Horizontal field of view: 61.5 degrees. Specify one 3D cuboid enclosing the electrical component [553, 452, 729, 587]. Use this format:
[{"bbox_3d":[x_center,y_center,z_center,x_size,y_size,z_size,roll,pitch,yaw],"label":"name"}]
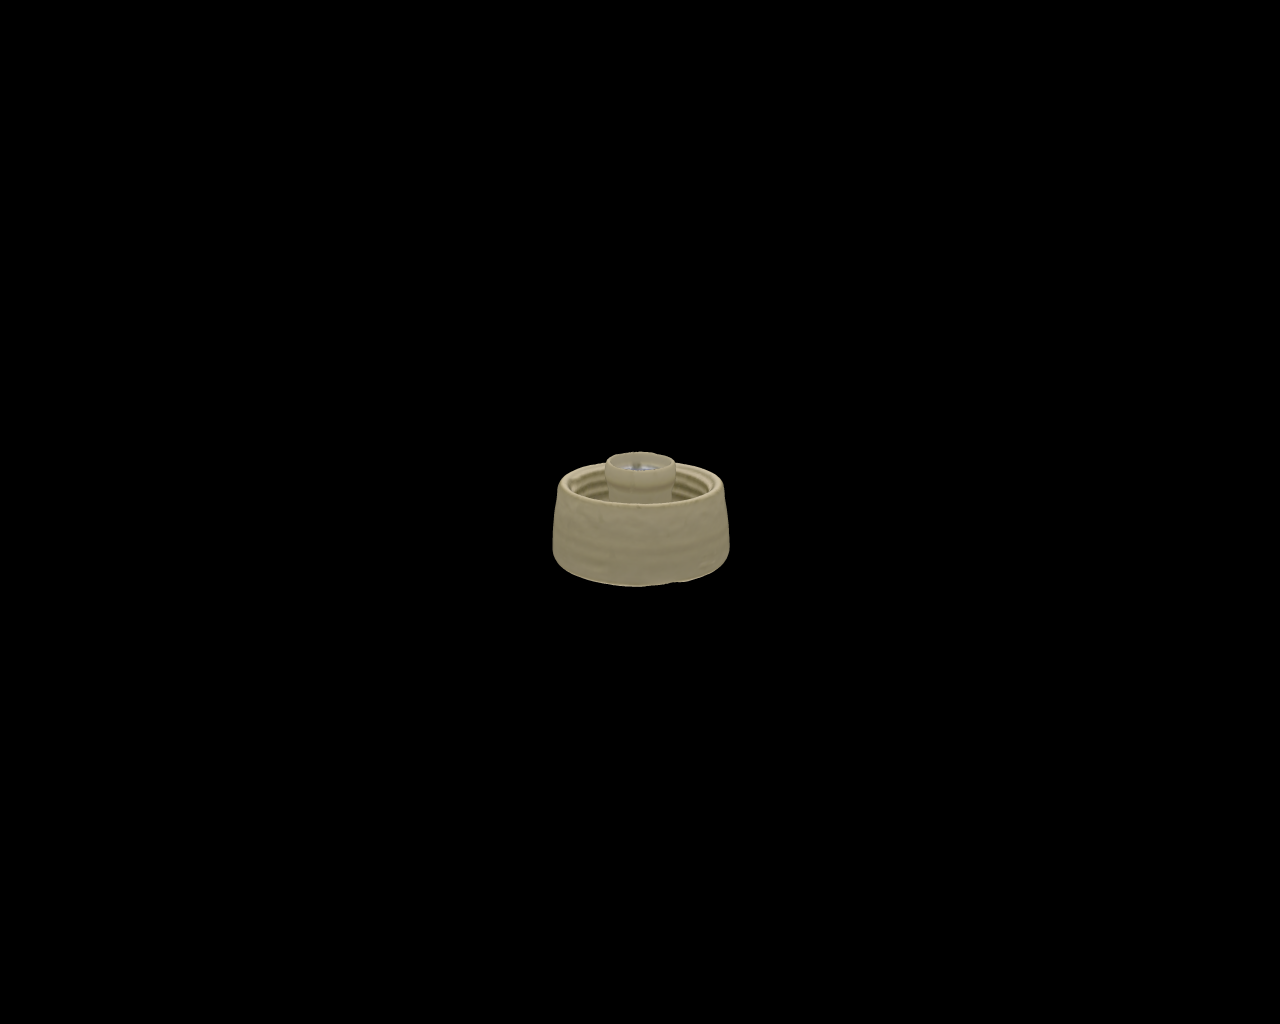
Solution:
[{"bbox_3d":[0.001,-0.003,0.650,0.108,0.060,0.108,0,18,0],"label":"electrical component"}]
